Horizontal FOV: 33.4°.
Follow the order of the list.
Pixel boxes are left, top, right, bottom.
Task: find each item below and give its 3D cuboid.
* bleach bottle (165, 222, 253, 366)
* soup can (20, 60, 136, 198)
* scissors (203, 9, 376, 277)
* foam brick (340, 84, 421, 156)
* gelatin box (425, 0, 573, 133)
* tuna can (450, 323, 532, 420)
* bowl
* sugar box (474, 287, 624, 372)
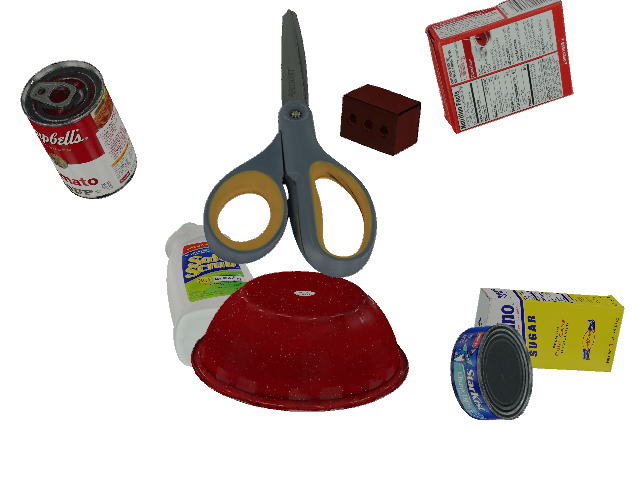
[{"bbox_3d":[-0.129,0.044,1.162,0.102,0.068,0.251,-6,26,-16],"label":"bleach bottle"},{"bbox_3d":[-0.198,-0.090,0.884,0.068,0.068,0.102,0,-33,9],"label":"soup can"},{"bbox_3d":[-0.030,-0.056,0.580,0.096,0.202,0.016,-12,-39,-14],"label":"scissors"},{"bbox_3d":[0.068,-0.138,1.215,0.078,0.053,0.051,24,36,31],"label":"foam brick"},{"bbox_3d":[0.122,-0.122,0.724,0.089,0.073,0.030,-18,37,1],"label":"gelatin box"},{"bbox_3d":[0.154,0.118,0.959,0.034,0.086,0.085,-11,-7,42],"label":"tuna can"},{"bbox_3d":[-0.013,0.064,0.781,0.162,0.055,0.162,3,19,-1],"label":"bowl"},{"bbox_3d":[0.282,0.113,1.335,0.176,0.093,0.048,2,18,-11],"label":"sugar box"}]
